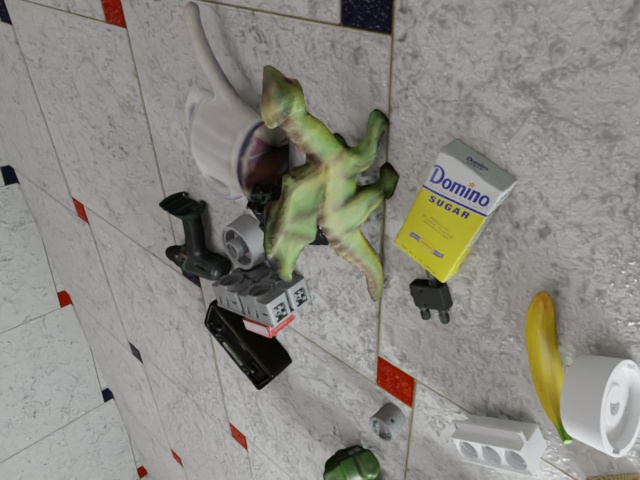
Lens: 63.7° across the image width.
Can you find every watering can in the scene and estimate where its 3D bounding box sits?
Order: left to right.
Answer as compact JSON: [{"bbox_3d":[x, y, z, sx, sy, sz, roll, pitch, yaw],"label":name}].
[{"bbox_3d":[-0.154,-0.198,0.865,0.226,0.105,0.339,32,137,28],"label":"watering can"}]

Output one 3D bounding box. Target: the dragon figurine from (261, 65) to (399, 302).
[{"bbox_3d":[0.002,-0.035,0.699,0.122,0.246,0.403,7,119,39],"label":"dragon figurine"}]
